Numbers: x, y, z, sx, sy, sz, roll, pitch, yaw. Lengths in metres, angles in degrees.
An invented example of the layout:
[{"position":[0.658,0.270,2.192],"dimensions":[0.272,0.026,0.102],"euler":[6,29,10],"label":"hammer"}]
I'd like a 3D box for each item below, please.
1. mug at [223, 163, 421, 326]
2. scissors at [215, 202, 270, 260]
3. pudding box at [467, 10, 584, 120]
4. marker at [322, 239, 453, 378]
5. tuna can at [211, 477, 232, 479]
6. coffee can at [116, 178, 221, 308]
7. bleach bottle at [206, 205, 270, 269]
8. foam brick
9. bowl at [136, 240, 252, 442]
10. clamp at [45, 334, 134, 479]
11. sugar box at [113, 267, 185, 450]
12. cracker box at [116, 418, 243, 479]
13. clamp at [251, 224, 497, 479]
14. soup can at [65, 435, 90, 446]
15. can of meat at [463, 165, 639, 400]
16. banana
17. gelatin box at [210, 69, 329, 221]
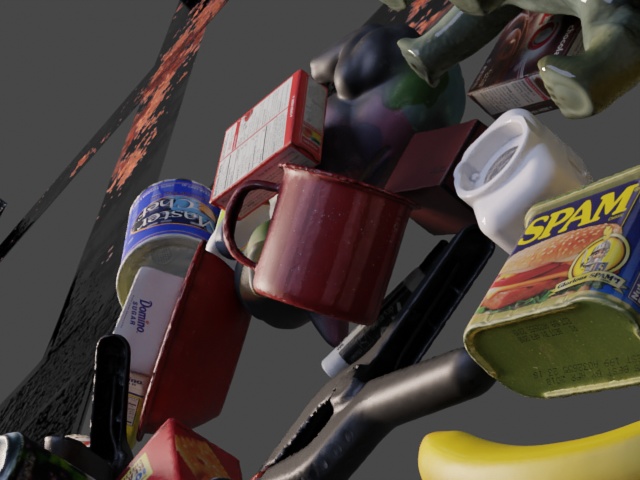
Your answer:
[{"position":[-0.004,0.001,0.665],"dimensions":[0.093,0.117,0.081],"euler":[41,-114,-87],"label":"mug"},{"position":[0.003,-0.022,0.871],"dimensions":[0.201,0.096,0.016],"euler":[-29,-6,-35],"label":"scissors"},{"position":[0.159,-0.136,0.707],"dimensions":[0.090,0.039,0.113],"euler":[-10,47,61],"label":"pudding box"},{"position":[0.047,0.044,0.684],"dimensions":[0.121,0.020,0.020],"euler":[-47,21,16],"label":"marker"},{"position":[-0.041,0.170,0.574],"dimensions":[0.034,0.086,0.086],"euler":[-48,21,10],"label":"tuna can"},{"position":[-0.136,0.014,1.016],"dimensions":[0.103,0.102,0.140],"euler":[-47,20,15],"label":"coffee can"},{"position":[-0.049,-0.055,1.002],"dimensions":[0.103,0.068,0.251],"euler":[-46,19,19],"label":"bleach bottle"},{"position":[0.087,-0.038,0.687],"dimensions":[0.053,0.051,0.078],"euler":[-59,21,-14],"label":"foam brick"},{"position":[-0.090,0.084,0.820],"dimensions":[0.162,0.055,0.162],"euler":[-164,91,-86],"label":"bowl"},{"position":[-0.160,0.166,0.764],"dimensions":[0.120,0.039,0.171],"euler":[-56,-31,-61],"label":"clamp"},{"position":[-0.154,0.103,0.894],"dimensions":[0.176,0.048,0.093],"euler":[111,176,-57],"label":"sugar box"},{"position":[-0.111,0.231,0.645],"dimensions":[0.164,0.072,0.214],"euler":[-49,21,9],"label":"cracker box"},{"position":[0.032,0.085,0.622],"dimensions":[0.210,0.036,0.164],"euler":[-46,10,30],"label":"clamp"},{"position":[-0.190,0.199,0.877],"dimensions":[0.068,0.068,0.102],"euler":[-59,21,-16],"label":"soup can"},{"position":[0.123,0.022,0.480],"dimensions":[0.102,0.057,0.083],"euler":[-23,25,53],"label":"can of meat"},{"position":[0.100,0.099,0.461],"dimensions":[0.069,0.037,0.198],"euler":[-31,5,-40],"label":"banana"},{"position":[-0.034,-0.064,0.736],"dimensions":[0.089,0.030,0.073],"euler":[-34,36,37],"label":"gelatin box"}]
